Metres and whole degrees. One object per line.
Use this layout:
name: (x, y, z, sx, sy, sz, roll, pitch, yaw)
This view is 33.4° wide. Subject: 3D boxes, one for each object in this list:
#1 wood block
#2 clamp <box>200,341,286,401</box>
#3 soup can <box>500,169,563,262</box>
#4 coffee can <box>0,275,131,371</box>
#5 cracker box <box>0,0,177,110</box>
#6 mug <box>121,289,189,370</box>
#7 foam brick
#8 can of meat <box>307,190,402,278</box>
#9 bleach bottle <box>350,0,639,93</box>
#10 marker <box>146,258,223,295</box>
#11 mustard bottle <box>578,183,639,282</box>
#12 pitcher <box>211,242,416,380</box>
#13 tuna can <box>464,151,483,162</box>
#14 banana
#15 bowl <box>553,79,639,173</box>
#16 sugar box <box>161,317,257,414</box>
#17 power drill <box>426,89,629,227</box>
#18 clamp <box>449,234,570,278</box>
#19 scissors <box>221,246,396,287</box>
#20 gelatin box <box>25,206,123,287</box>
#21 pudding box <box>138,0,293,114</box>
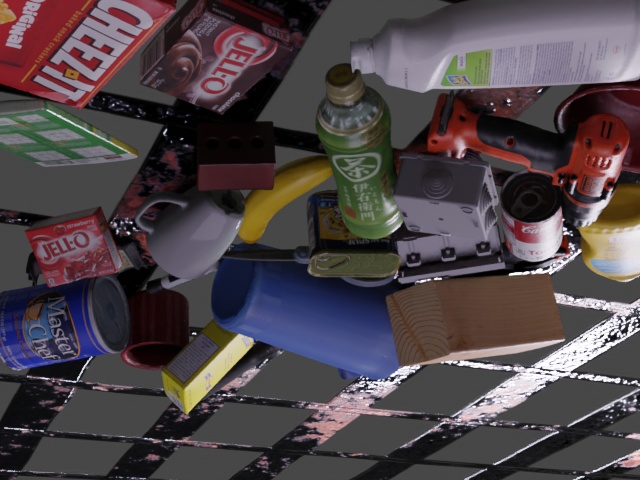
wood block: (0.192, 0.096, 1.305, 0.205, 0.091, 0.090, -2, 166, -39)
clamp: (-0.067, 0.143, 1.472, 0.210, 0.036, 0.164, -35, 178, 24)
soup can: (0.238, -0.026, 1.195, 0.068, 0.068, 0.102, -8, 152, 8)
coffee can: (-0.321, 0.101, 1.327, 0.140, 0.103, 0.102, -11, 151, 14)
cracker box: (-0.242, -0.192, 0.819, 0.213, 0.072, 0.164, 17, 146, -35)
mug: (-0.214, 0.121, 1.400, 0.093, 0.081, 0.117, 4, 151, -14)
foam brick: (-0.085, -0.084, 1.064, 0.078, 0.053, 0.051, -2, 152, -5)
can of meat: (0.035, -0.008, 1.186, 0.102, 0.084, 0.057, 0, 152, -8)
bleach bottle: (0.151, -0.173, 0.916, 0.251, 0.068, 0.102, -4, 151, 5)
marker: (-0.169, 0.044, 1.329, 0.121, 0.020, 0.020, -20, 148, 28)
mustard bottle: (0.360, 0.002, 1.271, 0.096, 0.058, 0.191, -10, 151, 13)
pitcher: (-0.002, 0.075, 1.306, 0.242, 0.149, 0.145, 19, 159, -33)
tuna can: (0.136, -0.062, 1.151, 0.086, 0.034, 0.086, -3, 152, -2)
banana: (-0.045, -0.043, 1.160, 0.069, 0.037, 0.198, 18, 145, -34)
bowl: (0.306, -0.123, 1.005, 0.162, 0.055, 0.162, 16, 161, 5)
sugar box: (-0.125, 0.134, 1.360, 0.176, 0.048, 0.093, -43, 163, -23)
power drill: (0.200, -0.077, 1.050, 0.188, 0.057, 0.184, 11, 156, 10)
clamp: (0.223, 0.028, 1.329, 0.171, 0.039, 0.120, -8, 165, 10)
scissors: (-0.008, 0.002, 1.224, 0.202, 0.096, 0.016, 14, 153, 4)
gelatin box: (-0.276, 0.008, 1.197, 0.089, 0.030, 0.073, -12, 112, 13)
pudding box: (-0.092, -0.163, 0.926, 0.089, 0.039, 0.114, 18, 145, -34)
